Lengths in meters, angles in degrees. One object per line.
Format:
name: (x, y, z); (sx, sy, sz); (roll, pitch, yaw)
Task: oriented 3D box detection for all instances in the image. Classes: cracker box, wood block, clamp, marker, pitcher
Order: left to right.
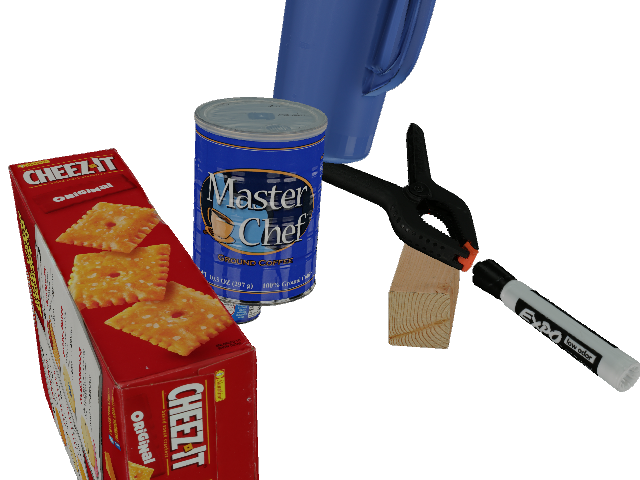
cracker box: (-0.100, 0.070, 0.566); (0.072, 0.164, 0.214); (-13, 34, -22)
pitcher: (0.028, -0.202, 1.061); (0.145, 0.243, 0.149); (11, 19, -1)
clamp: (0.092, -0.045, 1.176); (0.164, 0.210, 0.036); (-15, -37, -28)
wood block: (0.162, 0.078, 1.635); (0.091, 0.090, 0.206); (3, 22, 10)
marker: (0.129, 0.044, 0.605); (0.020, 0.020, 0.121); (0, 28, -40)

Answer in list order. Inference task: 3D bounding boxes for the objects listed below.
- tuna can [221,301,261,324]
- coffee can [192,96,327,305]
tuna can: (-0.099, 0.052, 1.049); (0.086, 0.034, 0.086); (9, 16, -3)
coffee can: (-0.050, -0.033, 0.845); (0.103, 0.140, 0.103); (3, 22, -2)
